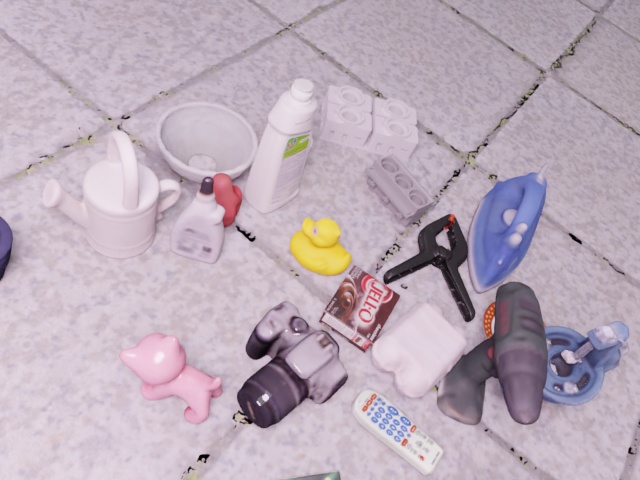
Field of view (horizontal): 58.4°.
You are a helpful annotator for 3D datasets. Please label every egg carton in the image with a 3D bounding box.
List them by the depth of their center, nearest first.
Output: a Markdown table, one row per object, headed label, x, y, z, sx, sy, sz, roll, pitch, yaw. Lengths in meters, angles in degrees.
| label | x | y | z | sx | sy | sz | roll | pitch | yaw |
| --- | --- | --- | --- | --- | --- | --- | --- | --- | --- |
| egg carton | 0.151 | 0.164 | 0.863 | 0.107 | 0.069 | 0.151 | 44 | 53 | 13 |

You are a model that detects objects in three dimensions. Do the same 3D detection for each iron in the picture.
| label | x | y | z | sx | sy | sz | roll | pitch | yaw |
| --- | --- | --- | --- | --- | --- | --- | --- | --- | --- |
| iron | 0.349 | -0.028 | 1.031 | 0.118 | 0.141 | 0.259 | 30 | 51 | 2 |

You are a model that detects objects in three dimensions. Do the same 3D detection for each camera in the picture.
| label | x | y | z | sx | sy | sz | roll | pitch | yaw |
| --- | --- | --- | --- | --- | --- | --- | --- | --- | --- |
| camera | -0.050 | 0.170 | 0.764 | 0.143 | 0.100 | 0.137 | 46 | 53 | 14 |

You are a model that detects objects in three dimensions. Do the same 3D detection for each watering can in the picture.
| label | x | y | z | sx | sy | sz | roll | pitch | yaw |
| --- | --- | --- | --- | --- | --- | --- | --- | --- | --- |
| watering can | -0.279 | -0.063 | 0.786 | 0.173 | 0.194 | 0.101 | -34 | 72 | -35 |

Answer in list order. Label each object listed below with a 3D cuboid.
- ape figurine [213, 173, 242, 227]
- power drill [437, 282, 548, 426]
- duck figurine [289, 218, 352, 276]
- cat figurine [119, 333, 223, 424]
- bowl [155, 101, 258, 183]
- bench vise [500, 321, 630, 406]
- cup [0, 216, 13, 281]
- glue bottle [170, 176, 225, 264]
| label | x | y | z | sx | sy | sz | roll | pitch | yaw |
| --- | --- | --- | --- | --- | --- | --- | --- | --- | --- |
| ape figurine | -0.157 | -0.070 | 0.903 | 0.078 | 0.092 | 0.076 | 2 | 55 | -19 |
| power drill | 0.244 | 0.178 | 0.799 | 0.075 | 0.208 | 0.230 | 23 | 51 | -3 |
| duck figurine | 0.008 | 0.003 | 0.916 | 0.104 | 0.086 | 0.078 | 30 | 51 | 3 |
| cat figurine | -0.180 | 0.161 | 0.711 | 0.128 | 0.117 | 0.067 | 25 | 51 | -2 |
| bowl | -0.191 | -0.150 | 0.959 | 0.168 | 0.074 | 0.167 | 10 | 53 | -13 |
| bench vise | 0.393 | 0.162 | 0.859 | 0.208 | 0.219 | 0.121 | -27 | 68 | -33 |
| cup | -0.450 | 0.017 | 0.728 | 0.118 | 0.095 | 0.092 | 23 | 51 | -4 |
| glue bottle | -0.169 | -0.032 | 0.819 | 0.078 | 0.173 | 0.037 | 18 | 51 | -7 |
